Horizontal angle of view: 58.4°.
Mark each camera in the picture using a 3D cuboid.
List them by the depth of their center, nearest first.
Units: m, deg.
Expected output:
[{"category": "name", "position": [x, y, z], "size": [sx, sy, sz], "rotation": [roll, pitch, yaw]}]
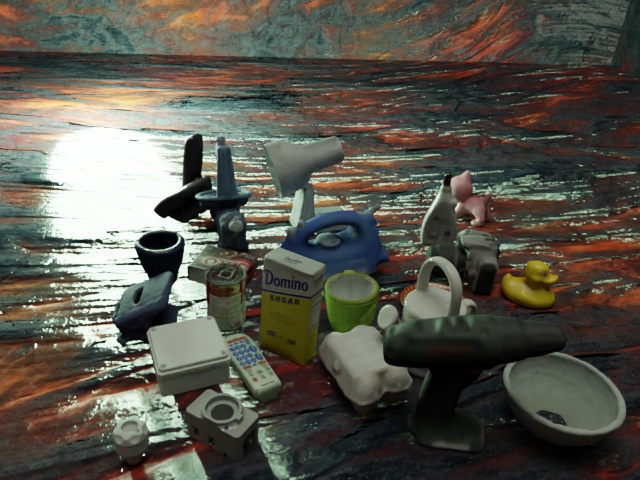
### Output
[{"category": "camera", "position": [0.289, 0.030, 1.172], "size": [0.136, 0.101, 0.143], "rotation": [6, 30, 3]}]

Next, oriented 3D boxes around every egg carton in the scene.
[{"category": "egg carton", "position": [0.066, 0.195, 0.885], "size": [0.107, 0.069, 0.150], "rotation": [-11, 33, -25]}]

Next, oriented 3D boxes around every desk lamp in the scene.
[{"category": "desk lamp", "position": [-0.027, -0.127, 1.290], "size": [0.203, 0.214, 0.117], "rotation": [-6, 31, -18]}]

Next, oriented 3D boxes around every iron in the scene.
[{"category": "iron", "position": [0.010, 0.004, 1.139], "size": [0.259, 0.141, 0.118], "rotation": [-9, 32, -22]}]

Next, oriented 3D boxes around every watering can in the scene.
[{"category": "watering can", "position": [0.176, 0.119, 0.907], "size": [0.100, 0.194, 0.173], "rotation": [28, 38, 35]}]

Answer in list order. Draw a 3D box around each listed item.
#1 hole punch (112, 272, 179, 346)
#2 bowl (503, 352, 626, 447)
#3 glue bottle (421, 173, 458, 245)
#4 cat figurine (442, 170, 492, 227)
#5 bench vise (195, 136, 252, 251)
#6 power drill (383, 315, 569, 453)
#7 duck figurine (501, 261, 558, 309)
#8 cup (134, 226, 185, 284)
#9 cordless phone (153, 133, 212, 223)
[{"category": "hole punch", "position": [-0.294, 0.111, 0.963], "size": [0.101, 0.091, 0.108], "rotation": [0, 30, -8]}, {"category": "bowl", "position": [0.346, 0.242, 0.835], "size": [0.167, 0.075, 0.167], "rotation": [3, 30, -2]}, {"category": "glue bottle", "position": [0.271, -0.068, 1.266], "size": [0.078, 0.173, 0.037], "rotation": [9, 30, 9]}, {"category": "cat figurine", "position": [0.361, -0.109, 1.406], "size": [0.127, 0.118, 0.067], "rotation": [22, 34, 28]}, {"category": "bench vise", "position": [-0.185, -0.096, 1.209], "size": [0.122, 0.220, 0.206], "rotation": [-18, 36, -33]}, {"category": "power drill", "position": [0.195, 0.187, 0.777], "size": [0.229, 0.208, 0.075], "rotation": [6, 30, 3]}, {"category": "duck figurine", "position": [0.411, 0.079, 1.117], "size": [0.104, 0.086, 0.078], "rotation": [15, 32, 19]}, {"category": "cup", "position": [-0.302, 0.034, 1.093], "size": [0.092, 0.095, 0.117], "rotation": [-4, 31, -14]}, {"category": "cordless phone", "position": [-0.314, -0.146, 1.313], "size": [0.094, 0.185, 0.148], "rotation": [15, 31, 18]}]
